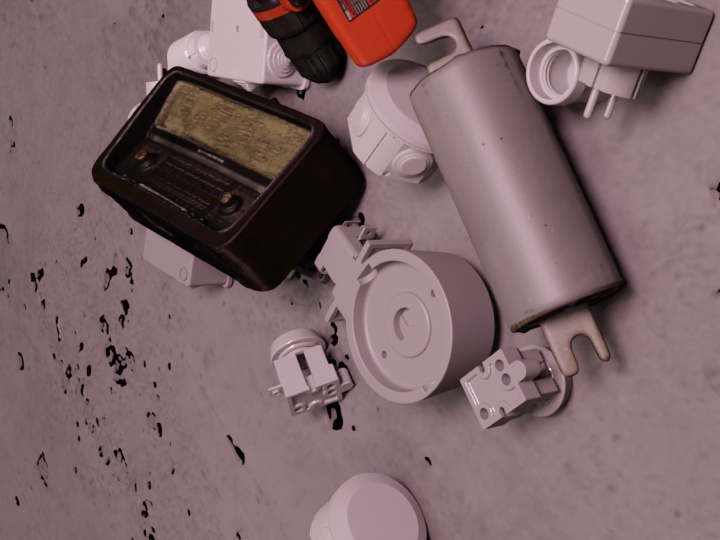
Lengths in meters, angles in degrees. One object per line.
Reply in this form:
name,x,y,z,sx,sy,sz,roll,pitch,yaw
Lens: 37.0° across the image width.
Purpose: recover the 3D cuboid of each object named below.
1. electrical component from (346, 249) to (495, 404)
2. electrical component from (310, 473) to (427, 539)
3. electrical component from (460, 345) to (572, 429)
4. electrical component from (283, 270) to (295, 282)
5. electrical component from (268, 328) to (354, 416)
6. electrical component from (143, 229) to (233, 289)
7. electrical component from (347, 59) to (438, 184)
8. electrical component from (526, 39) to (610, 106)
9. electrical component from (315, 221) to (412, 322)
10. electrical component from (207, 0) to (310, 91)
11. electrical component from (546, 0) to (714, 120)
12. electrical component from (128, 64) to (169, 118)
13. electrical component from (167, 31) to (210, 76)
electrical component,0.047,0.037,0.764,0.108,0.060,0.108,6,99,49
electrical component,0.006,0.199,0.815,0.051,0.080,0.080,-48,59,46
electrical component,0.105,0.075,0.705,0.066,0.055,0.048,-45,61,42
electrical component,-0.087,-0.012,0.912,0.048,0.062,0.048,7,99,49
electrical component,-0.046,0.082,0.881,0.048,0.066,0.055,82,167,-57
electrical component,-0.157,-0.037,1.000,0.100,0.048,0.099,27,113,44
electrical component,0.033,-0.104,0.753,0.051,0.080,0.080,-52,56,45
electrical component,0.132,-0.121,0.662,0.040,0.046,0.040,6,98,48
electrical component,0.000,0.000,0.830,0.063,0.042,0.081,55,130,35
electrical component,-0.084,-0.200,0.901,0.100,0.048,0.099,18,107,47
electrical component,0.148,-0.122,0.615,0.047,0.083,0.075,38,121,40
electrical component,-0.184,-0.158,1.024,0.077,0.043,0.079,4,97,49
electrical component,-0.142,-0.197,0.973,0.078,0.040,0.040,-10,86,49
